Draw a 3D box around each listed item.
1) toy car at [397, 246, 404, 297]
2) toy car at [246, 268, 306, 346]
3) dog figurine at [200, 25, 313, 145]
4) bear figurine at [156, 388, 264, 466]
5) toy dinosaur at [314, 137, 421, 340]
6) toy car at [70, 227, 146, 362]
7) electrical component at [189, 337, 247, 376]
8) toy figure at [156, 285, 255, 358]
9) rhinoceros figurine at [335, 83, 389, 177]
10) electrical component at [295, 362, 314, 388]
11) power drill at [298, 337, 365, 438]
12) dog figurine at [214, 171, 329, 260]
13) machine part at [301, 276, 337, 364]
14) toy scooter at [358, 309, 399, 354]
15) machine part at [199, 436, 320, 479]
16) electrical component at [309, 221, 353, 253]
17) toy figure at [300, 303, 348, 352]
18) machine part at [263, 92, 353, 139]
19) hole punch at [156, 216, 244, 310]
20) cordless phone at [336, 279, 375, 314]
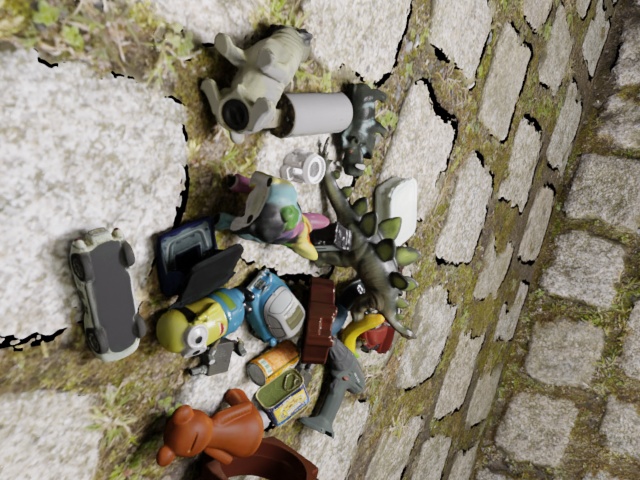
[{"bbox_3d":[0.191,0.080,1.365,0.202,0.053,0.089,68,29,-69],"label":"toy car"},{"bbox_3d":[-0.079,0.134,1.027,0.109,0.103,0.161,-49,141,-31],"label":"toy car"},{"bbox_3d":[-0.084,-0.252,0.863,0.190,0.121,0.172,-40,161,-58],"label":"dog figurine"},{"bbox_3d":[-0.203,0.335,0.959,0.195,0.132,0.120,16,90,-37],"label":"bear figurine"},{"bbox_3d":[0.092,0.017,1.128,0.471,0.199,0.105,57,39,-9],"label":"toy dinosaur"},{"bbox_3d":[-0.295,0.078,0.749,0.073,0.056,0.201,-22,120,-40],"label":"toy car"},{"bbox_3d":[-0.181,0.207,0.967,0.102,0.045,0.078,12,94,-55],"label":"electrical component"},{"bbox_3d":[-0.189,0.131,0.896,0.180,0.089,0.082,-34,124,-53],"label":"toy figure"},{"bbox_3d":[0.084,-0.227,1.115,0.112,0.073,0.190,-17,118,-51],"label":"rhinoceros figurine"},{"bbox_3d":[-0.046,0.313,1.218,0.094,0.021,0.063,-59,143,-17],"label":"electrical component"},{"bbox_3d":[0.026,0.360,1.299,0.207,0.086,0.231,-67,148,-21],"label":"power drill"},{"bbox_3d":[-0.056,-0.032,0.929,0.219,0.192,0.108,23,79,-40],"label":"dog figurine"},{"bbox_3d":[-0.004,0.164,1.099,0.179,0.056,0.179,-172,-91,-86],"label":"machine part"},{"bbox_3d":[0.150,0.249,1.414,0.184,0.075,0.135,-11,114,-56],"label":"toy scooter"},{"bbox_3d":[-0.117,0.470,1.034,0.201,0.201,0.087,-1,108,-54],"label":"machine part"},{"bbox_3d":[-0.002,-0.003,1.066,0.074,0.119,0.047,28,65,-53],"label":"electrical component"},{"bbox_3d":[0.003,0.211,1.211,0.154,0.058,0.064,-47,132,-24],"label":"toy figure"},{"bbox_3d":[-0.017,-0.228,0.974,0.243,0.079,0.079,-19,119,-48],"label":"machine part"},{"bbox_3d":[-0.198,0.034,0.852,0.142,0.092,0.115,-33,160,-45],"label":"hole punch"},{"bbox_3d":[0.102,0.076,1.286,0.146,0.089,0.184,-11,102,-49],"label":"cordless phone"}]
